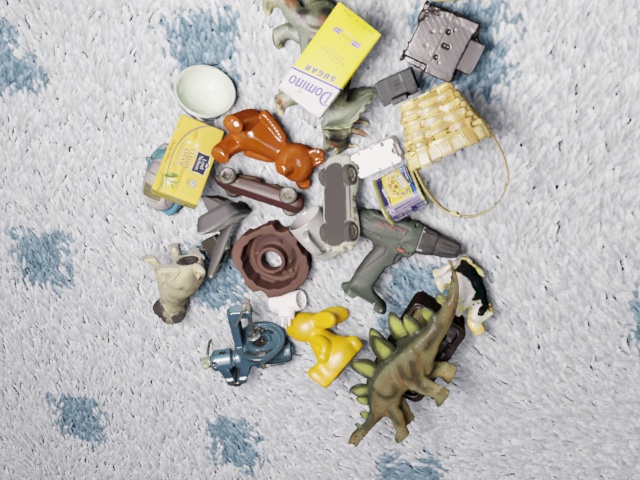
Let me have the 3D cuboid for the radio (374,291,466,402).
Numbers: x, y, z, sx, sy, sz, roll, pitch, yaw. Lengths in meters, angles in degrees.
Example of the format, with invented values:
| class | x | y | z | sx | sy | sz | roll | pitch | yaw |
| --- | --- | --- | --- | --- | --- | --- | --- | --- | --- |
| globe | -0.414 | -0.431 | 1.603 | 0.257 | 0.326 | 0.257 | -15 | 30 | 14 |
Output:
| class | x | y | z | sx | sy | sz | roll | pitch | yaw |
| --- | --- | --- | --- | --- | --- | --- | --- | --- | --- |
| radio | 0.216 | 0.240 | 1.189 | 0.131 | 0.073 | 0.229 | 28 | 115 | 4 |

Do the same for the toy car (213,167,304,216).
| class | x | y | z | sx | sy | sz | roll | pitch | yaw |
| --- | --- | --- | --- | --- | --- | --- | --- | --- | --- |
| toy car | -0.128 | -0.106 | 1.143 | 0.202 | 0.089 | 0.053 | 19 | 78 | 9 |

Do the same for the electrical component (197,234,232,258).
| class | x | y | z | sx | sy | sz | roll | pitch | yaw |
| --- | --- | --- | --- | --- | --- | --- | --- | --- | --- |
| electrical component | -0.242 | 0.021 | 1.252 | 0.094 | 0.021 | 0.063 | -23 | 103 | 20 |

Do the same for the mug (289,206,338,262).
| class | x | y | z | sx | sy | sz | roll | pitch | yaw |
| --- | --- | --- | --- | --- | --- | --- | --- | --- | --- |
| mug | -0.002 | -0.003 | 1.142 | 0.081 | 0.110 | 0.107 | -34 | 112 | 15 |

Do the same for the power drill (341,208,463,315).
| class | x | y | z | sx | sy | sz | roll | pitch | yaw |
| --- | --- | --- | --- | --- | --- | --- | --- | --- | --- |
| power drill | 0.151 | 0.050 | 1.122 | 0.232 | 0.086 | 0.207 | 27 | 109 | 6 |

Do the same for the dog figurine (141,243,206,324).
| class | x | y | z | sx | sy | sz | roll | pitch | yaw |
| --- | --- | --- | --- | --- | --- | --- | --- | --- | --- |
| dog figurine | -0.319 | 0.122 | 1.249 | 0.173 | 0.121 | 0.190 | 22 | 125 | 46 |

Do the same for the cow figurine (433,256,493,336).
| class | x | y | z | sx | sy | sz | roll | pitch | yaw |
| --- | --- | --- | --- | --- | --- | --- | --- | --- | --- |
| cow figurine | 0.317 | 0.116 | 1.124 | 0.098 | 0.068 | 0.167 | -34 | 100 | 17 |

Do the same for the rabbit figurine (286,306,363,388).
| class | x | y | z | sx | sy | sz | roll | pitch | yaw |
| --- | --- | --- | --- | --- | --- | --- | --- | --- | --- |
| rabbit figurine | 0.001 | 0.224 | 1.220 | 0.173 | 0.122 | 0.162 | 38 | 113 | 19 |

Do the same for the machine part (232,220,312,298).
| class | x | y | z | sx | sy | sz | roll | pitch | yaw |
| --- | --- | --- | --- | --- | --- | --- | --- | --- | --- |
| machine part | -0.105 | 0.041 | 1.207 | 0.180 | 0.056 | 0.179 | 4 | 111 | 11 |

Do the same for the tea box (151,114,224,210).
| class | x | y | z | sx | sy | sz | roll | pitch | yaw |
| --- | --- | --- | --- | --- | --- | --- | --- | --- | --- |
| tea box | -0.274 | -0.159 | 1.112 | 0.098 | 0.068 | 0.169 | 19 | 78 | -14 |

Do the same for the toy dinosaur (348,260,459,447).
| class | x | y | z | sx | sy | sz | roll | pitch | yaw |
| --- | --- | --- | --- | --- | --- | --- | --- | --- | --- |
| toy dinosaur | 0.179 | 0.257 | 1.112 | 0.199 | 0.105 | 0.471 | 35 | 109 | 4 |

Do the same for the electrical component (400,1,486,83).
| class | x | y | z | sx | sy | sz | roll | pitch | yaw |
| --- | --- | --- | --- | --- | --- | --- | --- | --- | --- |
| electrical component | 0.228 | -0.353 | 0.976 | 0.134 | 0.058 | 0.114 | 25 | 116 | 5 |

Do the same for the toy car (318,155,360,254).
| class | x | y | z | sx | sy | sz | roll | pitch | yaw |
| --- | --- | --- | --- | --- | --- | --- | --- | --- | --- |
| toy car | 0.041 | -0.072 | 1.092 | 0.074 | 0.056 | 0.201 | -4 | 85 | 35 |

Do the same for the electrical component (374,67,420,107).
| class | x | y | z | sx | sy | sz | roll | pitch | yaw |
| --- | --- | --- | --- | --- | --- | --- | --- | --- | --- |
| electrical component | 0.141 | -0.281 | 0.991 | 0.075 | 0.119 | 0.047 | -20 | 105 | 22 |

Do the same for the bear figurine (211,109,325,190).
| class | x | y | z | sx | sy | sz | roll | pitch | yaw |
| --- | --- | --- | --- | --- | --- | --- | --- | --- | --- |
| bear figurine | -0.100 | -0.174 | 1.090 | 0.196 | 0.132 | 0.120 | 40 | 132 | 3 |

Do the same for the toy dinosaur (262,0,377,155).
| class | x | y | z | sx | sy | sz | roll | pitch | yaw |
| --- | --- | --- | --- | --- | --- | --- | --- | --- | --- |
| toy dinosaur | 0.002 | -0.355 | 1.006 | 0.192 | 0.131 | 0.404 | -6 | 104 | 3 |

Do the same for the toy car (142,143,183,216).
| class | x | y | z | sx | sy | sz | roll | pitch | yaw |
| --- | --- | --- | --- | --- | --- | --- | --- | --- | --- |
| toy car | -0.346 | -0.125 | 1.181 | 0.109 | 0.103 | 0.161 | 27 | 112 | 4 |

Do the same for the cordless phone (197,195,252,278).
| class | x | y | z | sx | sy | sz | roll | pitch | yaw |
| --- | --- | --- | --- | --- | --- | --- | --- | --- | --- |
| cordless phone | -0.222 | 0.000 | 1.155 | 0.089 | 0.146 | 0.184 | 19 | 97 | 5 |

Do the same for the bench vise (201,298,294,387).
| class | x | y | z | sx | sy | sz | roll | pitch | yaw |
| --- | --- | --- | --- | --- | --- | --- | --- | --- | --- |
| bench vise | -0.178 | 0.231 | 1.249 | 0.224 | 0.129 | 0.240 | -1 | 128 | 6 |

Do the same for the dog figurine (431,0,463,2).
| class | x | y | z | sx | sy | sz | roll | pitch | yaw |
| --- | --- | --- | --- | --- | --- | --- | --- | --- | --- |
| dog figurine | 0.307 | -0.473 | 0.893 | 0.219 | 0.192 | 0.108 | -17 | 105 | -16 |
